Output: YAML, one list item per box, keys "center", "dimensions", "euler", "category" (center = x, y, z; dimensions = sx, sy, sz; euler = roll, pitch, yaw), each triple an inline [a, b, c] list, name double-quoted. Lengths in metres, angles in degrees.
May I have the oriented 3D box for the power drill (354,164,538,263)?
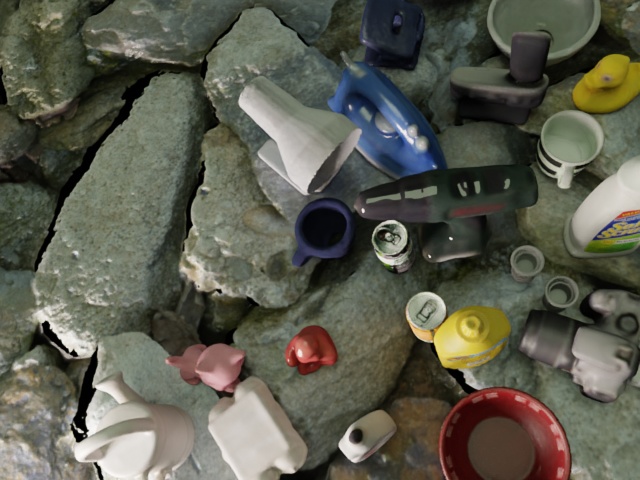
- center: [0.174, -0.036, 0.786]
  dimensions: [0.229, 0.209, 0.075]
  euler: [-13, 69, 9]
  category: "power drill"

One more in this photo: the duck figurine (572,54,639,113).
- center: [0.438, -0.245, 0.857]
  dimensions: [0.104, 0.086, 0.077]
  euler: [-20, 68, 6]
  category: "duck figurine"

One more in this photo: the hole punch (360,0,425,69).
- center: [0.124, -0.356, 0.967]
  dimensions: [0.101, 0.091, 0.109]
  euler: [8, 74, 16]
  category: "hole punch"

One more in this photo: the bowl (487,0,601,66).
- center: [0.352, -0.340, 0.916]
  dimensions: [0.167, 0.075, 0.167]
  euler: [-4, 71, 12]
  category: "bowl"

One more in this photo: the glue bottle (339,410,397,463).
- center: [0.056, 0.254, 0.737]
  dimensions: [0.078, 0.173, 0.037]
  euler: [-44, 68, -3]
  category: "glue bottle"

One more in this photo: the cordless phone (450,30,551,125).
- center: [0.267, -0.258, 0.850]
  dimensions: [0.147, 0.185, 0.094]
  euler: [7, 74, 16]
  category: "cordless phone"

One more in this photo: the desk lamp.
- center: [-0.031, -0.148, 0.870]
  dimensions: [0.202, 0.214, 0.118]
  euler: [39, 85, 22]
  category: "desk lamp"

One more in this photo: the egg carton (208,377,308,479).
- center: [-0.091, 0.280, 0.820]
  dimensions: [0.107, 0.069, 0.150]
  euler: [-39, 68, -1]
  category: "egg carton"

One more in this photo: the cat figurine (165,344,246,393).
- center: [-0.164, 0.185, 0.844]
  dimensions: [0.127, 0.118, 0.067]
  euler: [4, 73, 15]
  category: "cat figurine"

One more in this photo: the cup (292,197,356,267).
- center: [0.008, 0.003, 0.874]
  dimensions: [0.091, 0.095, 0.118]
  euler: [37, 84, 22]
  category: "cup"

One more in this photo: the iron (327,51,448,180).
- center: [0.115, -0.182, 0.885]
  dimensions: [0.118, 0.142, 0.257]
  euler: [-40, 68, -1]
  category: "iron"

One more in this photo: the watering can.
- center: [-0.266, 0.271, 0.798]
  dimensions: [0.172, 0.194, 0.101]
  euler: [40, 85, 22]
  category: "watering can"

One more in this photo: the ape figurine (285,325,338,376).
- center: [-0.015, 0.158, 0.830]
  dimensions: [0.077, 0.092, 0.076]
  euler: [12, 75, 17]
  category: "ape figurine"

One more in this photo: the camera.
- center: [0.342, 0.124, 0.751]
  dimensions: [0.136, 0.101, 0.143]
  euler: [19, 77, 19]
  category: "camera"
